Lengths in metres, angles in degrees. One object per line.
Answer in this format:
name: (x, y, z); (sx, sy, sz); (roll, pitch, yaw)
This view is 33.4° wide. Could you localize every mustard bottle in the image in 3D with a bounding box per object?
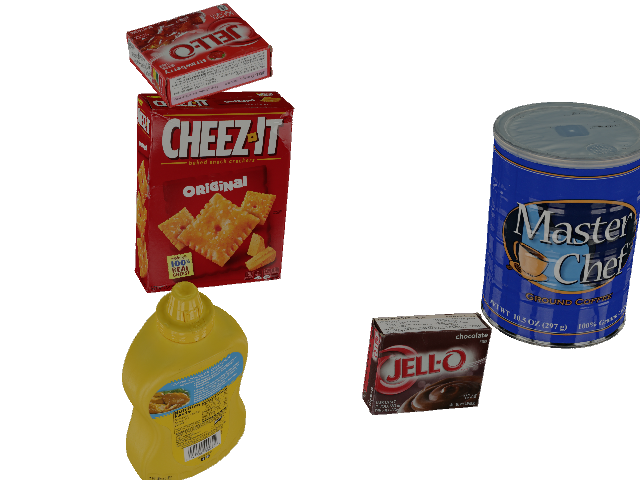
mustard bottle: (-0.100, 0.101, 0.794); (0.096, 0.192, 0.058); (-23, 53, -26)

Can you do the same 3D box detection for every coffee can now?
coffee can: (0.166, -0.012, 0.734); (0.103, 0.140, 0.103); (0, 28, 0)

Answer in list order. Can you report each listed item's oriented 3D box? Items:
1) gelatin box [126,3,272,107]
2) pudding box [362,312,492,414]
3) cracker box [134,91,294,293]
gelatin box: (-0.091, -0.141, 0.805); (0.089, 0.030, 0.073); (-22, 47, -22)
pudding box: (0.101, 0.117, 1.020); (0.113, 0.090, 0.039); (-3, 28, -17)
cracker box: (-0.121, -0.054, 1.197); (0.164, 0.214, 0.072); (-4, 25, -22)
